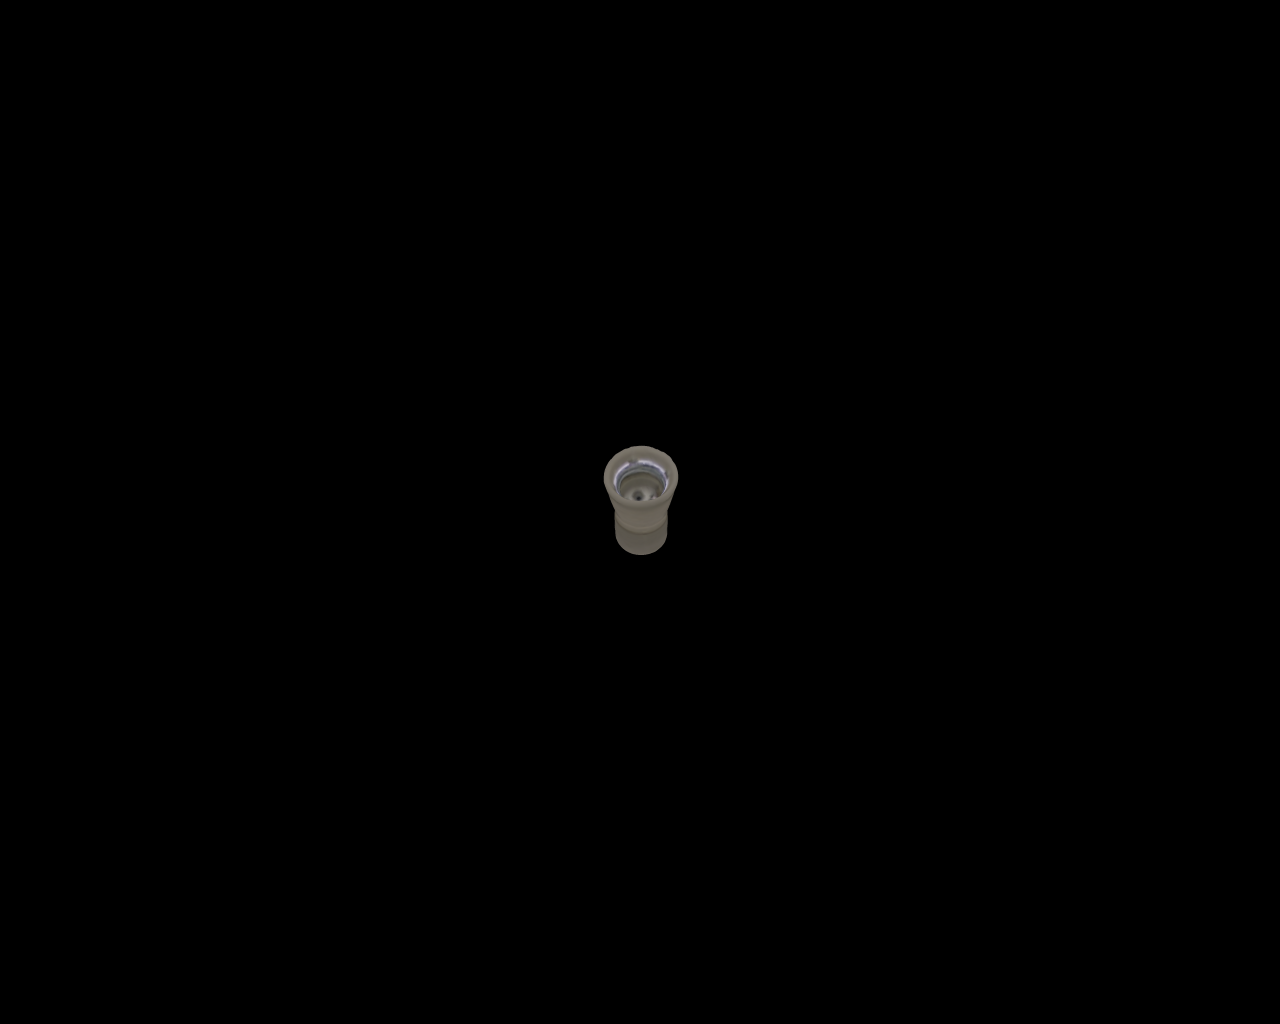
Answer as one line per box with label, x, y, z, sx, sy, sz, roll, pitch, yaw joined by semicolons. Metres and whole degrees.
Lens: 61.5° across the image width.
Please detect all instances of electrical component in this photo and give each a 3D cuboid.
electrical component;0.001;-0.003;0.650;0.044;0.044;0.065;0;-38;0
